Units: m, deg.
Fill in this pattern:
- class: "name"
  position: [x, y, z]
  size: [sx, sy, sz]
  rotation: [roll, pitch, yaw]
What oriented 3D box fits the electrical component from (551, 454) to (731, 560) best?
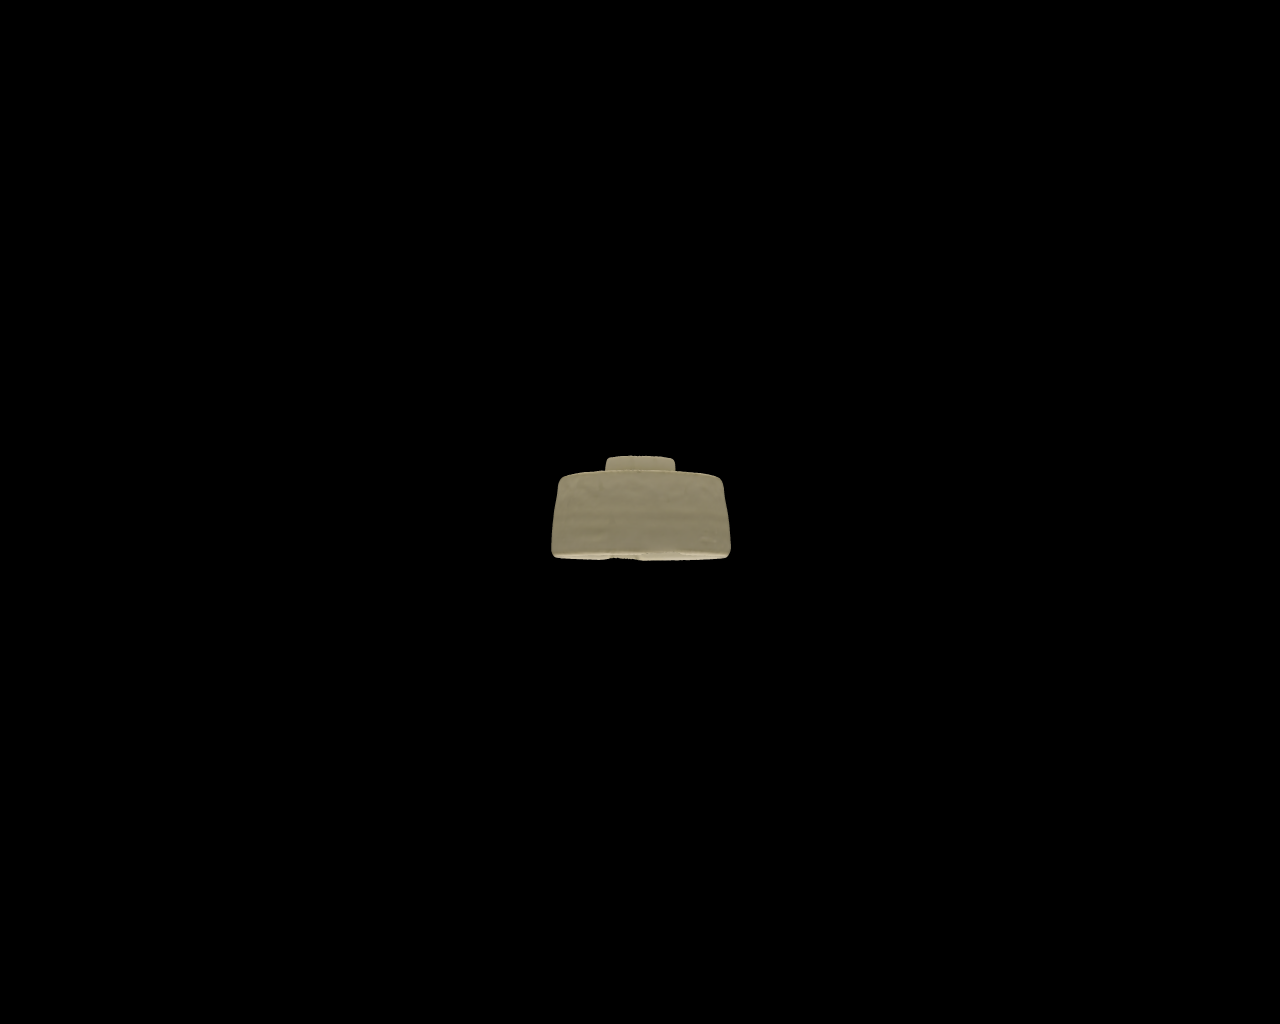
- class: "electrical component"
  position: [0.001, -0.003, 0.650]
  size: [0.108, 0.060, 0.108]
  rotation: [0, -5, 0]
